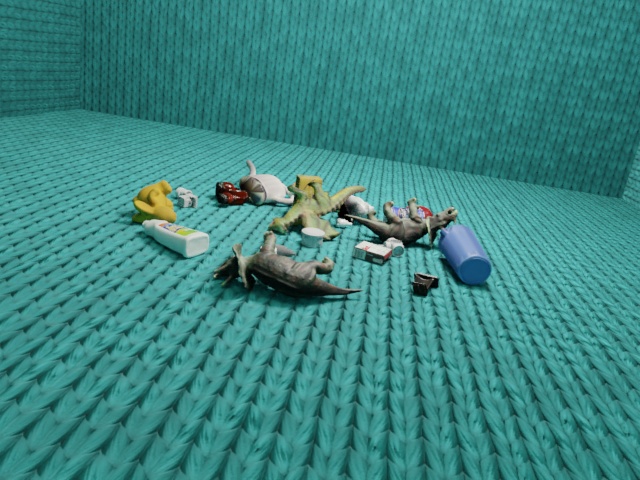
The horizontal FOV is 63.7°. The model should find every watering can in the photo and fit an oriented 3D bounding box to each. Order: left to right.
[{"bbox_3d":[-0.264,-0.247,2.242,0.351,0.102,0.226,38,28,25],"label":"watering can"}]

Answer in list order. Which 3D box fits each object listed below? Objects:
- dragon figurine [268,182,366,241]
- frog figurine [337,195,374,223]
[{"bbox_3d":[0.006,-0.096,1.913,0.411,0.119,0.248,-7,59,-12],"label":"dragon figurine"},{"bbox_3d":[0.161,-0.132,2.123,0.160,0.122,0.137,-16,9,-29],"label":"frog figurine"}]
